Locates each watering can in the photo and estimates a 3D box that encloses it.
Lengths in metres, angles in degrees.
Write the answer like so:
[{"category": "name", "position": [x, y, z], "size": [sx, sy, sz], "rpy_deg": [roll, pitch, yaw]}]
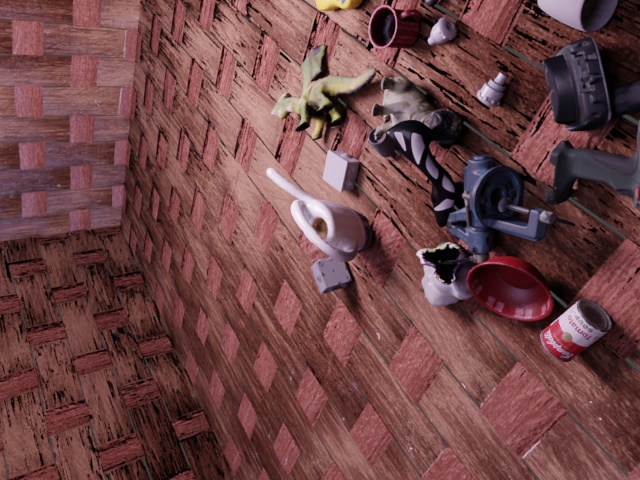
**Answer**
[{"category": "watering can", "position": [0.004, -0.069, 1.362], "size": [0.102, 0.224, 0.354], "rpy_deg": [-53, 52, 24]}]

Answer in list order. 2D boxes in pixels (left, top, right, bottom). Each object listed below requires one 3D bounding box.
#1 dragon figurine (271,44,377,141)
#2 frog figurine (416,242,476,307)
[{"category": "dragon figurine", "position": [-0.003, -0.427, 1.406], "size": [0.404, 0.122, 0.246], "rpy_deg": [-31, 64, 43]}, {"category": "frog figurine", "position": [0.283, 0.085, 1.124], "size": [0.139, 0.124, 0.156], "rpy_deg": [28, 156, 39]}]
